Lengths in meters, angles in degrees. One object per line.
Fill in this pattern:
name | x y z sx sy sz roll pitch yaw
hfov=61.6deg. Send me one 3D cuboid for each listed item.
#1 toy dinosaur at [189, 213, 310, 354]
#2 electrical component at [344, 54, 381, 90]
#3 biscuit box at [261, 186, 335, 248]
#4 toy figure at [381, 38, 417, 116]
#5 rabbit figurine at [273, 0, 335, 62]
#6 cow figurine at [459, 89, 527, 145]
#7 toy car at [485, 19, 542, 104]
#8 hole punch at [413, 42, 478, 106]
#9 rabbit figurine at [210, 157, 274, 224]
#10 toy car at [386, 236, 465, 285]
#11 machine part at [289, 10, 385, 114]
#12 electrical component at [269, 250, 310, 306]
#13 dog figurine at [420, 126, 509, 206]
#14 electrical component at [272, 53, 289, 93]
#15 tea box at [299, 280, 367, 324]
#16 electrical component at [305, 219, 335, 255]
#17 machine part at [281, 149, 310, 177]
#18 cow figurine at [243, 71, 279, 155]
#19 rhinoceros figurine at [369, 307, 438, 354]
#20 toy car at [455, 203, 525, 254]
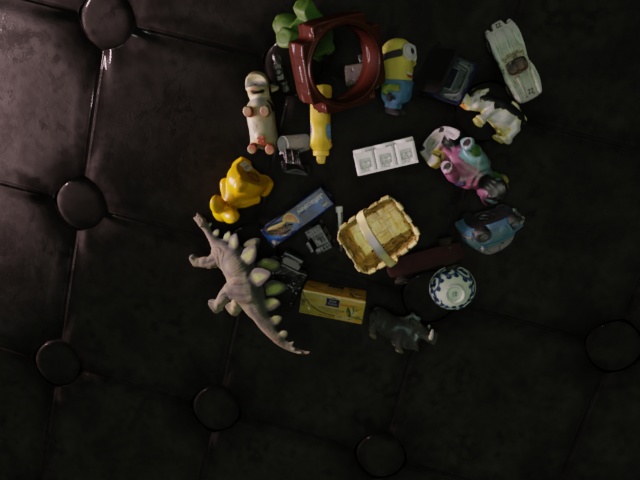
toy dinosaur | -0.195 0.117 1.398 0.198 0.105 0.471 -36 80 21
electrical component | 0.104 -0.406 1.334 0.078 0.045 0.102 -4 100 36
biscuit box | -0.056 -0.063 1.412 0.203 0.059 0.062 -35 96 12
toy figure | 0.186 -0.395 1.307 0.089 0.082 0.180 8 105 5
rabbit figurine | -0.039 -0.503 1.285 0.159 0.170 0.121 13 110 -39
cow figurine | 0.419 -0.316 1.302 0.167 0.068 0.098 39 98 -6
toy car | 0.461 -0.425 1.280 0.073 0.056 0.201 -26 98 11
hole punch | 0.301 -0.391 1.287 0.092 0.116 0.142 14 105 -29
rabbit figurine | -0.220 -0.104 1.391 0.122 0.162 0.173 39 121 -15
toy car | 0.273 0.053 1.403 0.202 0.053 0.089 -17 80 9
machine part | 0.042 -0.399 1.213 0.201 0.087 0.200 -22 121 -18
electrical component | -0.095 0.097 1.452 0.115 0.058 0.134 24 104 -1
dog figurine | 0.371 -0.172 1.326 0.219 0.192 0.108 30 103 -36
electrical component | -0.098 -0.416 1.342 0.021 0.063 0.094 -12 101 10
tea box | 0.036 0.163 1.430 0.170 0.098 0.068 9 104 3
electrical component | -0.003 -0.004 1.389 0.048 0.119 0.074 -29 95 12
machine part | -0.063 -0.189 1.351 0.084 0.139 0.039 17 80 5
cow figurine | -0.145 -0.324 1.349 0.086 0.127 0.194 -2 116 8
rhinoceros figurine | 0.220 0.240 1.443 0.190 0.073 0.112 21 93 4
toy car | 0.429 -0.020 1.354 0.162 0.109 0.102 -18 122 -2
